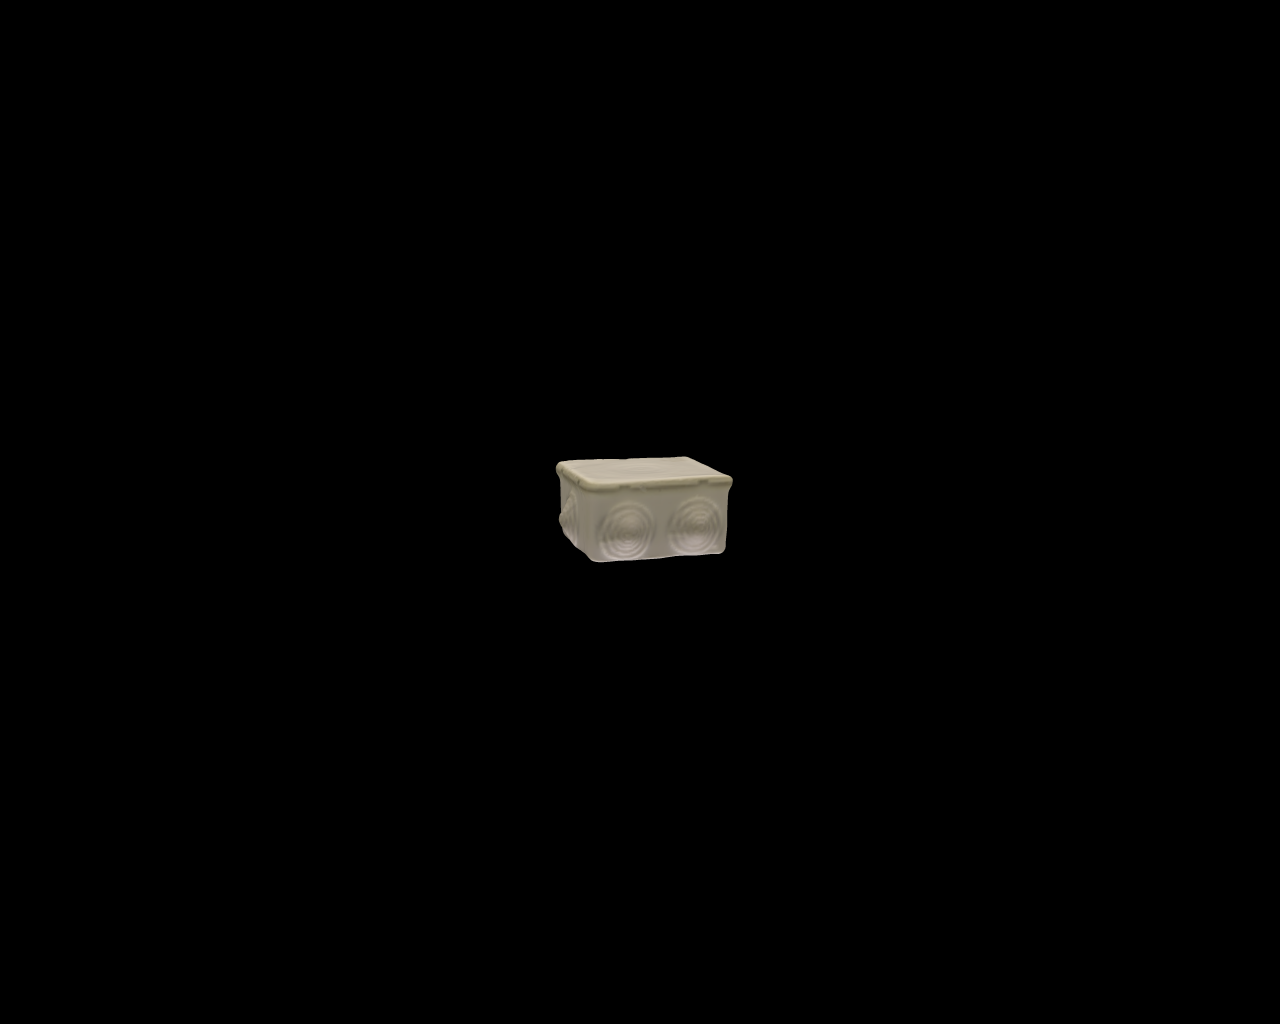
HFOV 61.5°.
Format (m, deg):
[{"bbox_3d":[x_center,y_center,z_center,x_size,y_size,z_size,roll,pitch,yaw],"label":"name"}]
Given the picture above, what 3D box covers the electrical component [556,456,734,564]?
[{"bbox_3d":[0.001,-0.003,0.650,0.100,0.048,0.100,-3,12,-16],"label":"electrical component"}]
